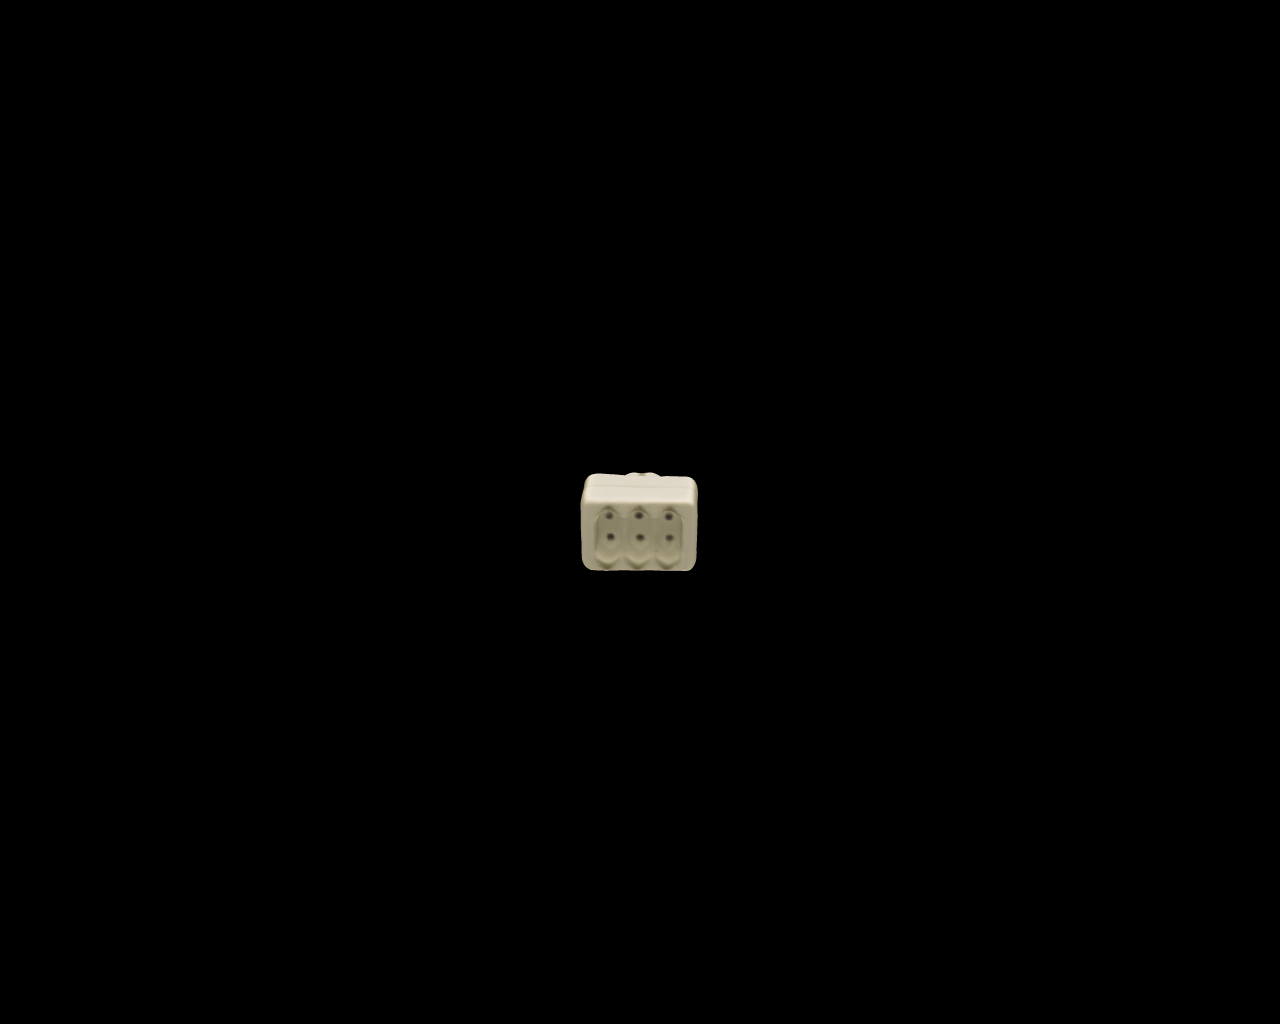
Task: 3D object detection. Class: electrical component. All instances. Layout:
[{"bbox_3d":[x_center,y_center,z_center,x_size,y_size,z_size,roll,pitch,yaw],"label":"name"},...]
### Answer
[{"bbox_3d":[0.001,-0.003,0.650,0.066,0.047,0.077,1,28,2],"label":"electrical component"}]
